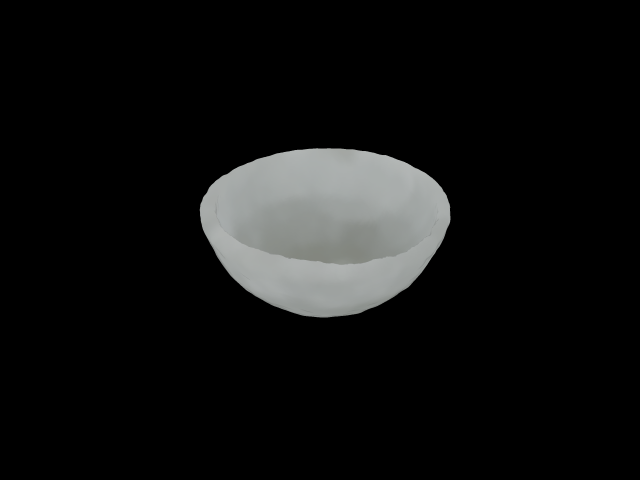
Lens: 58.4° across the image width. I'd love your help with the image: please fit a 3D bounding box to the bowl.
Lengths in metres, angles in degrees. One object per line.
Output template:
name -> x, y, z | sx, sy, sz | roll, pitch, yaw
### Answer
bowl -> 0.004, 0.001, 0.400 | 0.167, 0.075, 0.167 | 0, 33, 0
